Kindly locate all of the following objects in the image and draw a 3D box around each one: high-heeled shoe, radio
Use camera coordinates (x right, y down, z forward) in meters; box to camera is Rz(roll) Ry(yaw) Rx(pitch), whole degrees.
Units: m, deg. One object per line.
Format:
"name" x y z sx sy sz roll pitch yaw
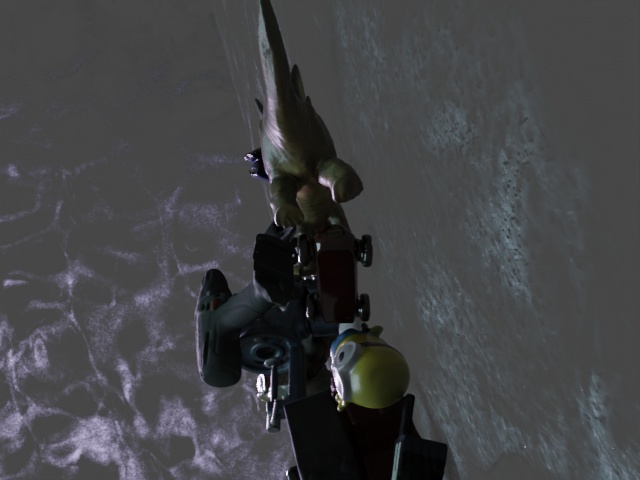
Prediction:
"high-heeled shoe" -0.082 -0.042 1.056 0.248 0.145 0.086 81 170 -52
"radio" 0.017 0.331 0.709 0.131 0.073 0.229 -130 24 -71

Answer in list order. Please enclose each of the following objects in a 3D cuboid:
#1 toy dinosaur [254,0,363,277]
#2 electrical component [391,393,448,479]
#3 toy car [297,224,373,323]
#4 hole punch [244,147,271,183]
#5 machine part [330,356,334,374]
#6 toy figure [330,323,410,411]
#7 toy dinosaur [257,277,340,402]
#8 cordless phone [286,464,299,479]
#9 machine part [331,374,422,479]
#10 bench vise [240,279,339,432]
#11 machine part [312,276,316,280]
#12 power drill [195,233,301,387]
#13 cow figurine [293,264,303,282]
"toy dinosaur" -0.027 -0.105 0.666 0.470 0.105 0.199 84 169 -55
"electrical component" 0.104 0.230 0.571 0.074 0.048 0.119 94 -171 -62
"toy car" 0.022 0.050 0.683 0.202 0.089 0.053 83 -175 -55
"hole punch" -0.059 -0.123 0.874 0.142 0.116 0.092 -135 22 -76
"machine part" 0.066 0.270 0.946 0.179 0.056 0.179 167 89 -82
"toy figure" 0.058 0.151 0.669 0.180 0.089 0.082 58 -159 -87
"toy dinosaur" -0.024 0.183 1.059 0.131 0.192 0.404 37 110 51
"cordless phone" 0.041 0.441 0.951 0.088 0.184 0.146 118 138 -60
"machine part" 0.082 0.290 0.750 0.201 0.087 0.200 -126 21 -73
"bench vise" -0.046 0.181 0.846 0.128 0.224 0.241 87 -179 -46
"machine part" -0.002 -0.003 0.884 0.084 0.039 0.138 -8 93 56
"power drill" -0.120 0.082 0.791 0.086 0.207 0.232 31 -146 -32
"cow figurine" -0.033 0.145 1.152 0.086 0.127 0.194 -115 14 -67
